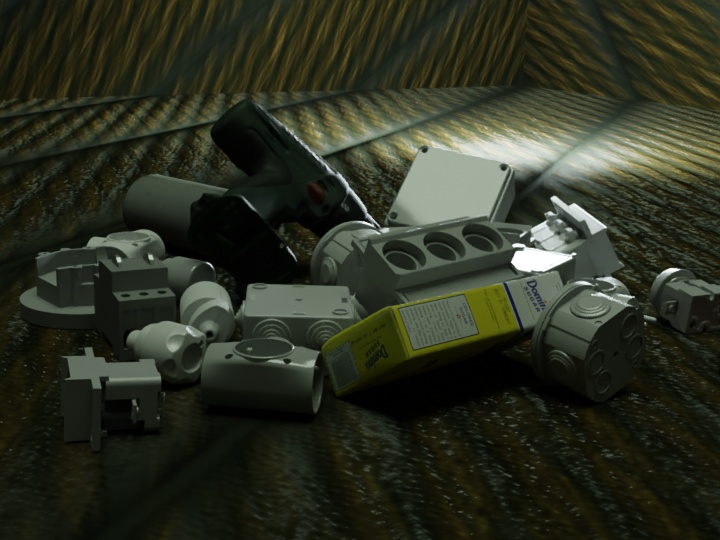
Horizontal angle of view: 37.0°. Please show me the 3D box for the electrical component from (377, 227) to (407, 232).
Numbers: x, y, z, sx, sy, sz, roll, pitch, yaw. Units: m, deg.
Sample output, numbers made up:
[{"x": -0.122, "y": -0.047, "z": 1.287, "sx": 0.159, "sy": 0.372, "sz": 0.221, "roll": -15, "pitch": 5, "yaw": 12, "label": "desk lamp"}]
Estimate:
[{"x": 0.062, "y": -0.003, "z": 1.031, "sx": 0.078, "sy": 0.057, "sz": 0.113, "roll": -4, "pitch": 15, "yaw": -21, "label": "electrical component"}]

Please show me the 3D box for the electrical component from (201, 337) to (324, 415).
[{"x": -0.064, "y": 0.070, "z": 0.756, "sx": 0.077, "sy": 0.044, "sz": 0.079, "roll": 4, "pitch": 14, "yaw": 8, "label": "electrical component"}]

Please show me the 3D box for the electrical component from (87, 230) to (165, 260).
[{"x": -0.243, "y": -0.013, "z": 1.056, "sx": 0.079, "sy": 0.044, "sz": 0.077, "roll": 5, "pitch": 15, "yaw": 13, "label": "electrical component"}]

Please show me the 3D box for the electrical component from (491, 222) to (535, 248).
[{"x": 0.141, "y": -0.011, "z": 1.059, "sx": 0.042, "sy": 0.063, "sz": 0.081, "roll": 9, "pitch": 16, "yaw": 23, "label": "electrical component"}]

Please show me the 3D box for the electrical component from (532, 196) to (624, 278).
[{"x": 0.216, "y": -0.023, "z": 1.102, "sx": 0.063, "sy": 0.078, "sz": 0.121, "roll": -27, "pitch": 15, "yaw": 3, "label": "electrical component"}]

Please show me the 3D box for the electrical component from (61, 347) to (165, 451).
[{"x": -0.162, "y": 0.082, "z": 0.702, "sx": 0.064, "sy": 0.042, "sz": 0.081, "roll": 1, "pitch": 15, "yaw": -19, "label": "electrical component"}]

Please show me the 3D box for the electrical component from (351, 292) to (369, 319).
[{"x": 0.010, "y": 0.033, "z": 0.911, "sx": 0.062, "sy": 0.043, "sz": 0.043, "roll": 8, "pitch": 15, "yaw": 28, "label": "electrical component"}]

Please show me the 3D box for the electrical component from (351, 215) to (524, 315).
[{"x": 0.060, "y": 0.002, "z": 0.869, "sx": 0.121, "sy": 0.063, "sz": 0.078, "roll": -13, "pitch": 48, "yaw": -34, "label": "electrical component"}]

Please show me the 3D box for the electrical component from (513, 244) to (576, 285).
[{"x": 0.150, "y": 0.016, "z": 0.958, "sx": 0.062, "sy": 0.061, "sz": 0.096, "roll": 11, "pitch": 17, "yaw": 32, "label": "electrical component"}]

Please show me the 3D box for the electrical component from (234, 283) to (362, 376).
[{"x": -0.049, "y": 0.045, "z": 0.845, "sx": 0.100, "sy": 0.048, "sz": 0.099, "roll": 1, "pitch": 16, "yaw": -4, "label": "electrical component"}]

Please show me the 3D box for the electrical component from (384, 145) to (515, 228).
[{"x": 0.097, "y": -0.066, "z": 1.133, "sx": 0.109, "sy": 0.056, "sz": 0.108, "roll": 15, "pitch": 63, "yaw": 20, "label": "electrical component"}]

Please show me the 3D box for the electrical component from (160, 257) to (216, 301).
[{"x": -0.170, "y": 0.007, "z": 0.994, "sx": 0.078, "sy": 0.040, "sz": 0.040, "roll": 11, "pitch": 17, "yaw": 31, "label": "electrical component"}]

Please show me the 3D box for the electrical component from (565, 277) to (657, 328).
[{"x": 0.213, "y": 0.037, "z": 0.920, "sx": 0.079, "sy": 0.044, "sz": 0.077, "roll": 13, "pitch": 18, "yaw": 37, "label": "electrical component"}]

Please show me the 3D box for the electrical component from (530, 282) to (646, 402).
[{"x": 0.167, "y": 0.053, "z": 0.785, "sx": 0.080, "sy": 0.080, "sz": 0.051, "roll": -10, "pitch": 24, "yaw": -39, "label": "electrical component"}]

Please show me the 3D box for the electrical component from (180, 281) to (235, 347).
[{"x": -0.123, "y": 0.040, "z": 0.866, "sx": 0.043, "sy": 0.043, "sz": 0.081, "roll": -1, "pitch": 14, "yaw": -10, "label": "electrical component"}]

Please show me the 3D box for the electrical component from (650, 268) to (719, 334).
[{"x": 0.295, "y": 0.028, "z": 0.967, "sx": 0.066, "sy": 0.048, "sz": 0.055, "roll": -5, "pitch": 23, "yaw": -24, "label": "electrical component"}]

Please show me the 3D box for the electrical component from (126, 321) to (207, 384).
[{"x": -0.145, "y": 0.059, "z": 0.793, "sx": 0.062, "sy": 0.043, "sz": 0.043, "roll": 11, "pitch": 17, "yaw": 36, "label": "electrical component"}]

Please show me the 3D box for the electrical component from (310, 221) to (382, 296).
[{"x": 0.000, "y": 0.000, "z": 0.969, "sx": 0.080, "sy": 0.080, "sz": 0.051, "roll": -6, "pitch": 22, "yaw": -28, "label": "electrical component"}]
